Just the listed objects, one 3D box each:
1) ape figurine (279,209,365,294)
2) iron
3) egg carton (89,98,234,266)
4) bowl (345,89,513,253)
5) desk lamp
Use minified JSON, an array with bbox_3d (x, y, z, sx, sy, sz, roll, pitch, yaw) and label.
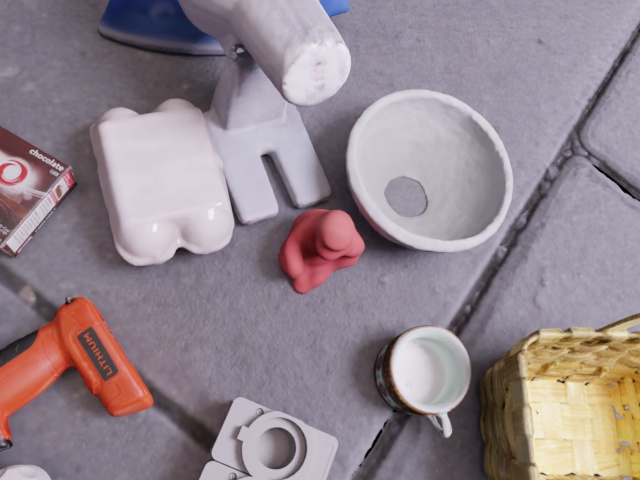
[{"bbox_3d":[0.005,0.002,0.512,0.078,0.092,0.076,5,70,-11],"label":"ape figurine"},{"bbox_3d":[-0.092,-0.266,0.556,0.259,0.141,0.118,-18,76,-18],"label":"iron"},{"bbox_3d":[-0.138,-0.053,0.509,0.107,0.069,0.150,-15,75,-17],"label":"egg carton"},{"bbox_3d":[0.098,-0.058,0.564,0.167,0.074,0.167,4,70,-12],"label":"bowl"},{"bbox_3d":[-0.045,-0.150,0.487,0.118,0.213,0.203,-20,77,-19],"label":"desk lamp"}]
